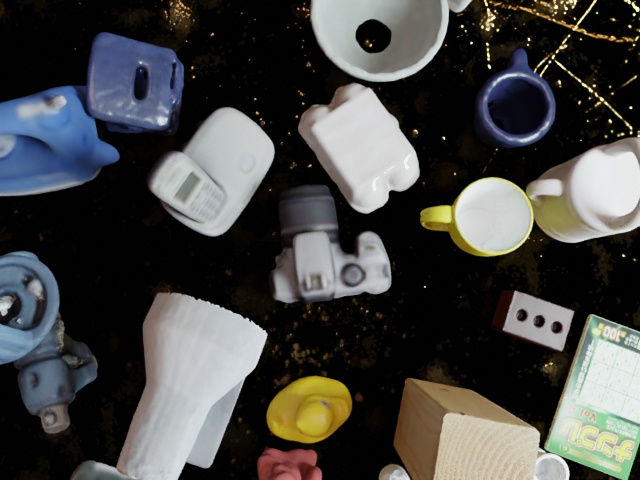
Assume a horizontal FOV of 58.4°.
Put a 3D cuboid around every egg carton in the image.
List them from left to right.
[{"bbox_3d":[0.050,-0.114,0.703,0.107,0.069,0.150,-35,87,-4],"label":"egg carton"}]

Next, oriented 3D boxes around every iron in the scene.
[{"bbox_3d":[-0.378,-0.115,0.656,0.258,0.141,0.119,-14,86,-2],"label":"iron"}]

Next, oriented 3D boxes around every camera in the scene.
[{"bbox_3d":[0.006,0.002,0.677,0.143,0.101,0.137,-8,85,-2],"label":"camera"}]

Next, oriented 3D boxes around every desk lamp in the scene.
[{"bbox_3d":[-0.136,0.159,0.604,0.118,0.213,0.203,19,85,1],"label":"desk lamp"}]

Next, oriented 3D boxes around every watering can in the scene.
[{"bbox_3d":[0.328,-0.058,0.643,0.173,0.194,0.101,-20,86,-3],"label":"watering can"}]

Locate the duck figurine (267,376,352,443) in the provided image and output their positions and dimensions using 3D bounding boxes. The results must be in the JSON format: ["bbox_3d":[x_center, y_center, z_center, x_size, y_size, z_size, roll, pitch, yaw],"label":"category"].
[{"bbox_3d":[-0.012,0.204,0.667,0.104,0.086,0.077,-14,86,-2],"label":"duck figurine"}]

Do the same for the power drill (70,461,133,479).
[{"bbox_3d":[-0.259,0.303,0.591,0.229,0.208,0.076,17,85,0],"label":"power drill"}]

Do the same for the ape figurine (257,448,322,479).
[{"bbox_3d":[-0.040,0.277,0.657,0.078,0.092,0.076,40,86,2],"label":"ape figurine"}]

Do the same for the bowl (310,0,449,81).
[{"bbox_3d":[0.071,-0.268,0.714,0.167,0.074,0.167,0,85,-1],"label":"bowl"}]

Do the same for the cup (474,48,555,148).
[{"bbox_3d":[0.225,-0.163,0.699,0.091,0.095,0.118,5,85,-1],"label":"cup"}]

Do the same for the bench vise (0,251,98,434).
[{"bbox_3d":[-0.316,0.099,0.601,0.121,0.219,0.207,-43,87,-4],"label":"bench vise"}]

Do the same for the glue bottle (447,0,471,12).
[{"bbox_3d":[0.165,-0.337,0.672,0.078,0.173,0.037,35,85,2],"label":"glue bottle"}]

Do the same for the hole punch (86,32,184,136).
[{"bbox_3d":[-0.220,-0.187,0.692,0.101,0.091,0.109,4,85,-1],"label":"hole punch"}]

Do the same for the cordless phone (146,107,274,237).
[{"bbox_3d":[-0.123,-0.085,0.638,0.094,0.185,0.148,30,85,2],"label":"cordless phone"}]
